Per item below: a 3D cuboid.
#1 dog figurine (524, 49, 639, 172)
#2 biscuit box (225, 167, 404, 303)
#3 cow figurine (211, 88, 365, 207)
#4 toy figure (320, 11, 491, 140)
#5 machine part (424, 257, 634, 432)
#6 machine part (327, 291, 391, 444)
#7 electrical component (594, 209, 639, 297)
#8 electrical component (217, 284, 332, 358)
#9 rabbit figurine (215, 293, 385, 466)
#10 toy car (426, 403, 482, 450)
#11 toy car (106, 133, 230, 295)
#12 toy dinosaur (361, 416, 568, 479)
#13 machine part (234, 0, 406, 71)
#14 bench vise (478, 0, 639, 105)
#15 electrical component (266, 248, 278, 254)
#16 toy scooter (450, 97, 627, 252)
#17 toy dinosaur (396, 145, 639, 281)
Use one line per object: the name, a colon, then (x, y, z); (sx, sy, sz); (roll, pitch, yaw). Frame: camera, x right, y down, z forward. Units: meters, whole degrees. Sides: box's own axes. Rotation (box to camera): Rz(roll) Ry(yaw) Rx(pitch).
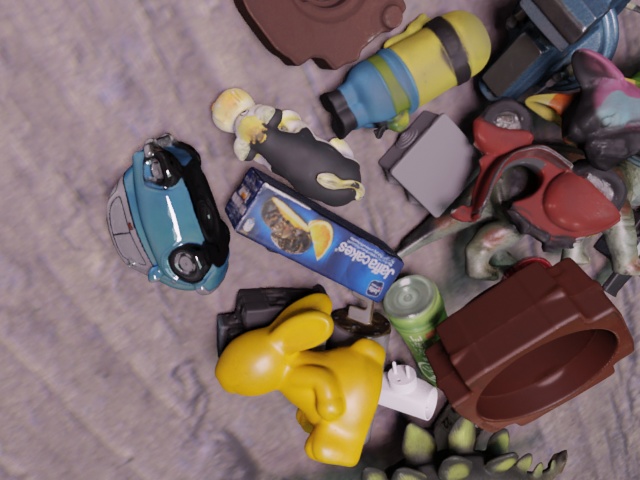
dog figurine: (0.320, -0.142, 0.531); (0.219, 0.108, 0.191); (17, 67, -12)
biscuit box: (-0.001, -0.002, 0.588); (0.202, 0.063, 0.059); (28, 101, -28)
cow figurine: (-0.032, -0.089, 0.548); (0.167, 0.098, 0.068); (25, 108, -25)
toy figure: (0.092, -0.168, 0.560); (0.180, 0.089, 0.082); (-30, 125, -6)
machine part: (0.238, 0.124, 0.616); (0.201, 0.087, 0.201); (-37, 137, 14)
machine part: (0.042, 0.177, 0.693); (0.079, 0.079, 0.243); (2, 111, -18)
electrical component: (0.440, 0.021, 0.772); (0.075, 0.048, 0.119); (25, 103, -25)
electrical component: (-0.056, 0.116, 0.648); (0.134, 0.058, 0.114); (-1, 110, -17)
rabbit figurine: (-0.023, 0.142, 0.578); (0.173, 0.122, 0.162); (18, 103, -4)
toy car: (0.216, 0.267, 0.797); (0.073, 0.056, 0.201); (23, 104, -25)
toy car: (-0.159, -0.018, 0.537); (0.103, 0.109, 0.161); (-16, 108, 8)
toy dinosaur: (0.149, 0.339, 0.728); (0.471, 0.105, 0.198); (-9, 114, -17)
machine part: (0.001, -0.253, 0.515); (0.179, 0.056, 0.179); (-6, 113, -14)
bench vise: (0.274, -0.240, 0.551); (0.240, 0.129, 0.223); (-31, 159, -31)
electrical component: (-0.034, -0.014, 0.621); (0.094, 0.021, 0.063); (16, 105, -23)
toy scooter: (0.217, -0.049, 0.568); (0.184, 0.075, 0.135); (39, 90, 4)
toy dinosaur: (0.275, -0.053, 0.658); (0.405, 0.131, 0.192); (-2, 96, -9)
